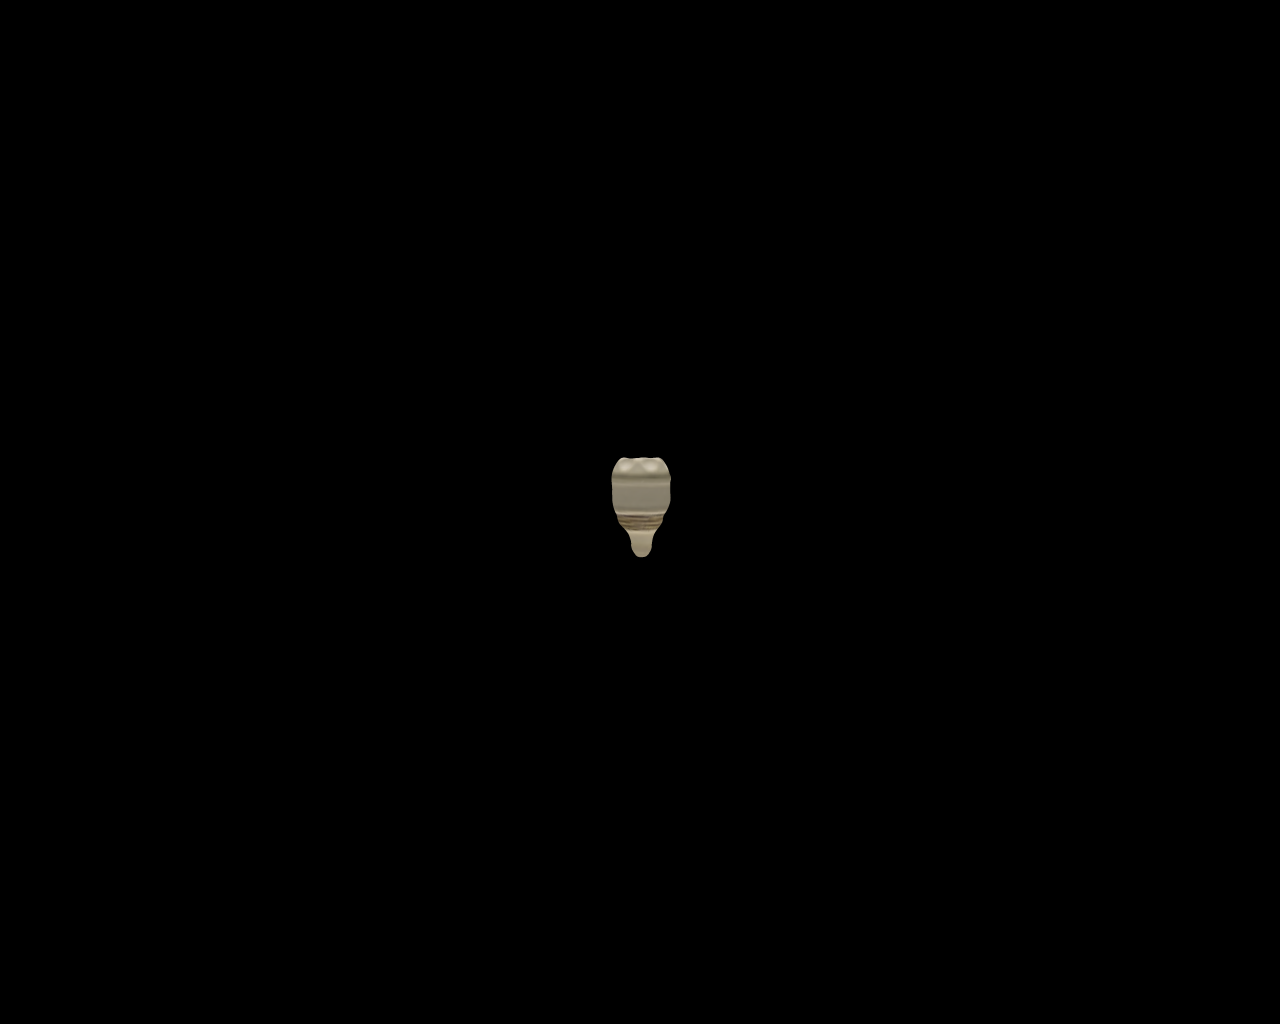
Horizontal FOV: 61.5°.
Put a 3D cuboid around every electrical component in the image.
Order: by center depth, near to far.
[{"bbox_3d":[0.001,-0.003,0.650,0.035,0.061,0.035,0,5,0],"label":"electrical component"}]
